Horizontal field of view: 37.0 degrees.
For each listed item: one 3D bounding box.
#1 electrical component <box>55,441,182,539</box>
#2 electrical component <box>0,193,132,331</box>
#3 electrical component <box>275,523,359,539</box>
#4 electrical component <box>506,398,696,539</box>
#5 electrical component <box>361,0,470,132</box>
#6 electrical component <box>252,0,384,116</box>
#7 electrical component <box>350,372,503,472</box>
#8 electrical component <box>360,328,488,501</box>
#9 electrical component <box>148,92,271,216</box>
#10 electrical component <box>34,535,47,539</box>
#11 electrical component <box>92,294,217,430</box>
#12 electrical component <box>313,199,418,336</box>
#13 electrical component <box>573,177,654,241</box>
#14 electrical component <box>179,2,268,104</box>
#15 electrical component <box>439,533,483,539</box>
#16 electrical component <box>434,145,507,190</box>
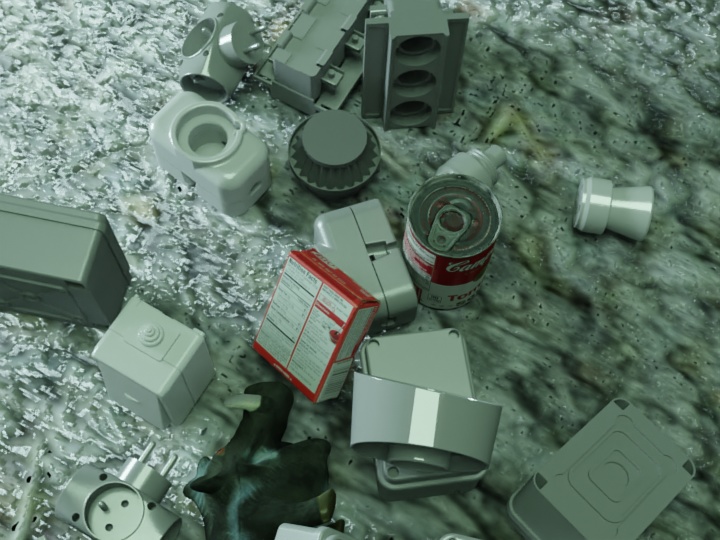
[{"bbox_3d":[-0.159,0.158,0.754,0.077,0.044,0.079,28,68,11],"label":"electrical component"},{"bbox_3d":[-0.234,-0.005,0.791,0.109,0.108,0.056,11,68,3],"label":"electrical component"},{"bbox_3d":[-0.011,0.224,0.663,0.109,0.056,0.108,31,66,-33],"label":"electrical component"},{"bbox_3d":[0.165,0.153,0.743,0.113,0.057,0.078,-33,69,-34],"label":"electrical component"},{"bbox_3d":[0.040,-0.173,0.869,0.079,0.121,0.063,-4,63,-4],"label":"electrical component"},{"bbox_3d":[-0.027,-0.198,0.910,0.079,0.063,0.121,27,68,10],"label":"electrical component"},{"bbox_3d":[0.042,0.096,0.697,0.099,0.099,0.064,9,72,2],"label":"electrical component"},{"bbox_3d":[0.044,0.104,0.778,0.078,0.057,0.113,-6,66,-5],"label":"electrical component"},{"bbox_3d":[-0.120,-0.096,0.863,0.095,0.059,0.053,36,69,14],"label":"electrical component"},{"bbox_3d":[-0.208,0.244,0.695,0.063,0.078,0.121,-24,68,-6],"label":"electrical component"},{"bbox_3d":[-0.148,0.067,0.767,0.062,0.096,0.061,28,68,11],"label":"electrical component"},{"bbox_3d":[0.000,0.000,0.826,0.059,0.053,0.095,-17,67,-9],"label":"electrical component"},{"bbox_3d":[0.202,-0.049,0.859,0.055,0.045,0.045,10,66,3],"label":"electrical component"},{"bbox_3d":[-0.108,-0.186,0.899,0.079,0.044,0.077,-9,57,41],"label":"electrical component"},{"bbox_3d":[0.079,0.240,0.716,0.078,0.057,0.113,13,66,4],"label":"electrical component"},{"bbox_3d":[0.092,-0.077,0.870,0.062,0.043,0.043,-39,72,-19],"label":"electrical component"}]
